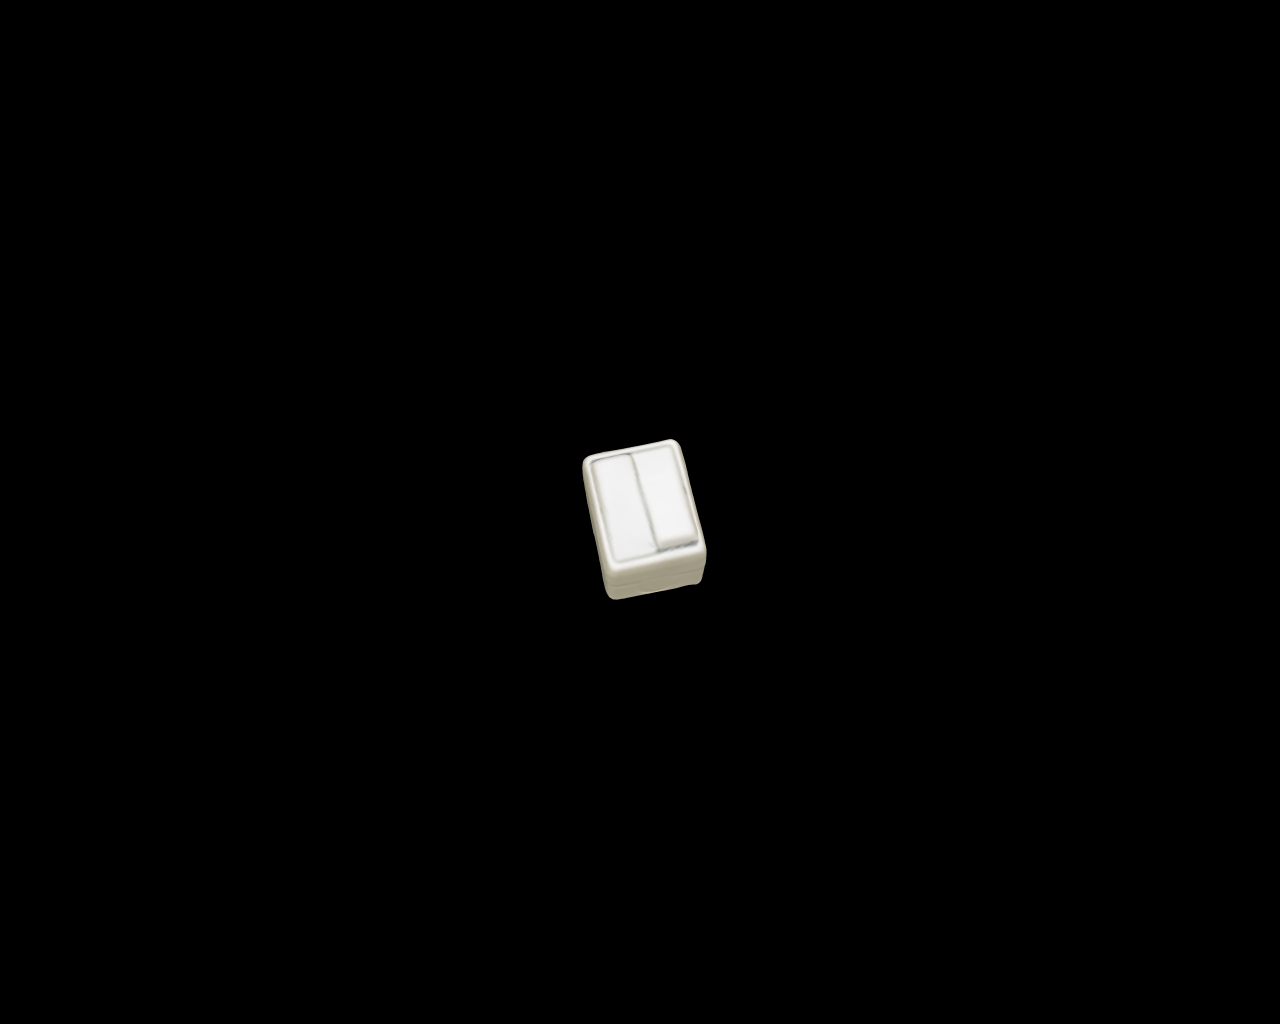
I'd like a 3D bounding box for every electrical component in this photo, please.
[{"bbox_3d":[0.001,-0.003,0.650,0.062,0.096,0.061,-11,-24,-5],"label":"electrical component"}]
